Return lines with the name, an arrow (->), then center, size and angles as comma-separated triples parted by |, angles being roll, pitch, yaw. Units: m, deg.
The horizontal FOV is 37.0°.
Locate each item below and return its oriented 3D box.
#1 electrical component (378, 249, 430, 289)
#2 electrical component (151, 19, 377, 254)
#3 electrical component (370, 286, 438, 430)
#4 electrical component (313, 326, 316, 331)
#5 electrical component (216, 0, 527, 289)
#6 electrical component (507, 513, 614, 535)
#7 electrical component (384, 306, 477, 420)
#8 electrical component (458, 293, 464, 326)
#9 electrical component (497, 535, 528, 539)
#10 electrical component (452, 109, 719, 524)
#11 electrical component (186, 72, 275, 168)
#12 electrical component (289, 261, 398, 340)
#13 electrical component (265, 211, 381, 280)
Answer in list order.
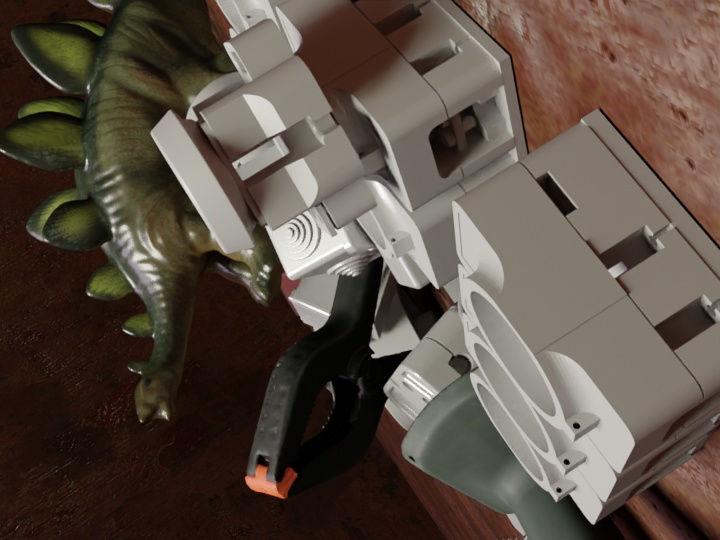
electrical component -> 0.027, -0.037, 0.529 | 0.083, 0.047, 0.076 | 59, 171, -9
electrical component -> -0.038, -0.042, 0.391 | 0.078, 0.057, 0.058 | 60, 174, -17
electrical component -> 0.039, 0.063, 0.835 | 0.108, 0.060, 0.108 | 57, -171, -13
electrical component -> -0.006, 0.041, 0.916 | 0.062, 0.061, 0.096 | 14, 120, 50
electrical component -> -0.006, -0.090, 0.464 | 0.186, 0.060, 0.105 | 54, 172, 36
electrical component -> 0.109, 0.127, 0.684 | 0.099, 0.048, 0.100 | 59, 174, -7
electrical component -> 0.057, 0.062, 0.658 | 0.054, 0.059, 0.095 | 41, 163, 6
electrical component -> 0.070, 0.023, 0.525 | 0.040, 0.040, 0.046 | 55, 179, 23
electrical component -> 0.120, 0.178, 0.612 | 0.096, 0.061, 0.061 | 35, -151, 8
electrical component -> 0.078, 0.028, 0.376 | 0.089, 0.062, 0.150 | 55, 173, 22
electrical component -> -0.050, -0.060, 0.484 | 0.046, 0.040, 0.040 | 49, 171, 23
electrical component -> 0.000, 0.000, 0.775 | 0.061, 0.096, 0.061 | 23, 167, 12
electrical component -> -0.018, -0.045, 0.603 | 0.100, 0.048, 0.099 | -12, -104, -60
